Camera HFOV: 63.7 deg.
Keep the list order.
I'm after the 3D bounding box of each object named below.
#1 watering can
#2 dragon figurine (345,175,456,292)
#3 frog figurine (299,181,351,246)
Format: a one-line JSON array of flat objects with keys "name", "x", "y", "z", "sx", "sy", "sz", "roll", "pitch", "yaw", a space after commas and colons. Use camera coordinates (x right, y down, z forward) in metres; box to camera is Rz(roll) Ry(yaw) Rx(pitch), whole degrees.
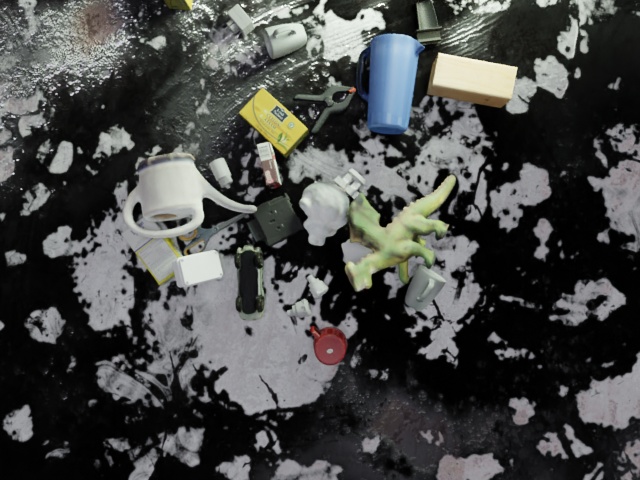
[{"name": "watering can", "x": -0.352, "y": -0.127, "z": 1.362, "sx": 0.348, "sy": 0.103, "sz": 0.226, "roll": -12, "pitch": 79, "yaw": -2}, {"name": "dragon figurine", "x": 0.188, "y": -0.041, "z": 1.328, "sx": 0.242, "sy": 0.121, "sz": 0.416, "roll": 27, "pitch": 71, "yaw": -9}, {"name": "frog figurine", "x": 0.004, "y": -0.068, "z": 1.353, "sx": 0.136, "sy": 0.122, "sz": 0.161, "roll": 29, "pitch": 76, "yaw": -17}]
